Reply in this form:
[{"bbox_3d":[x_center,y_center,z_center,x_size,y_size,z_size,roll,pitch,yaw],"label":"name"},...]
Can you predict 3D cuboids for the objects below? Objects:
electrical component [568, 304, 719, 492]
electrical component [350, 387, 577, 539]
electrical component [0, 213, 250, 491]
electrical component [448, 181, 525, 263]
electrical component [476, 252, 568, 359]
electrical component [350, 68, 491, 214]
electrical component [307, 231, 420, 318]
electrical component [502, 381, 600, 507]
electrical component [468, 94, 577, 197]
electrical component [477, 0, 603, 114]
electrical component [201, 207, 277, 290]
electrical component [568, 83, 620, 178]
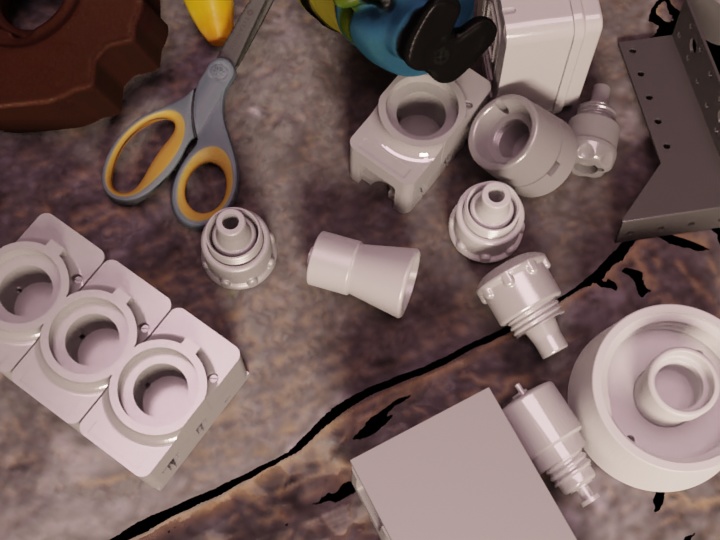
[{"bbox_3d":[0.181,0.072,0.630,0.108,0.060,0.108,0,71,-1],"label":"electrical component"},{"bbox_3d":[0.067,0.156,0.599,0.089,0.061,0.150,-26,73,-9],"label":"electrical component"},{"bbox_3d":[-0.153,0.047,0.633,0.150,0.061,0.089,34,74,10],"label":"electrical component"},{"bbox_3d":[0.081,-0.035,0.664,0.048,0.062,0.048,0,72,0],"label":"electrical component"},{"bbox_3d":[0.104,0.023,0.655,0.048,0.048,0.062,-27,80,-10],"label":"electrical component"},{"bbox_3d":[0.038,-0.091,0.686,0.050,0.055,0.089,36,74,11],"label":"electrical component"},{"bbox_3d":[0.000,0.000,0.663,0.065,0.044,0.044,16,71,9],"label":"electrical component"},{"bbox_3d":[0.113,0.102,0.630,0.040,0.040,0.078,-30,74,-10],"label":"electrical component"},{"bbox_3d":[0.101,-0.079,0.675,0.055,0.047,0.055,-14,67,35],"label":"electrical component"},{"bbox_3d":[0.110,-0.154,0.679,0.057,0.113,0.078,-7,71,0],"label":"electrical component"},{"bbox_3d":[-0.076,-0.018,0.656,0.048,0.062,0.048,0,71,-1],"label":"electrical component"},{"bbox_3d":[0.153,-0.093,0.700,0.035,0.035,0.061,14,70,4],"label":"electrical component"}]
